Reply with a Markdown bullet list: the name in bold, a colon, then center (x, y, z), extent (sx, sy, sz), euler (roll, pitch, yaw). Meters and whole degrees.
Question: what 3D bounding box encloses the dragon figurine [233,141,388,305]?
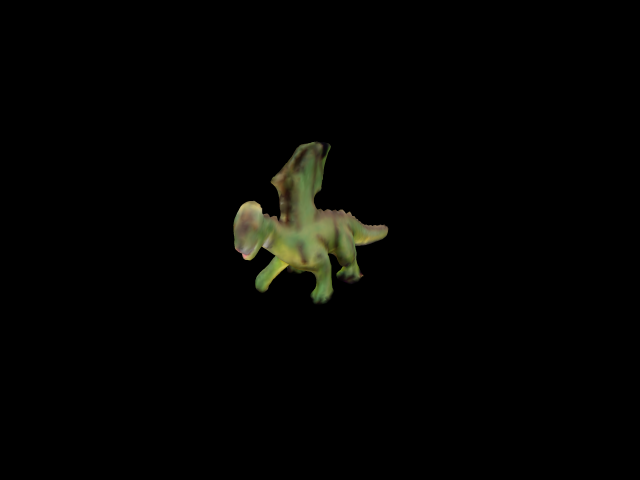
- **dragon figurine**: center (0.003, -0.043, 0.850), extent (0.123, 0.238, 0.416), euler (17, 31, 32)
